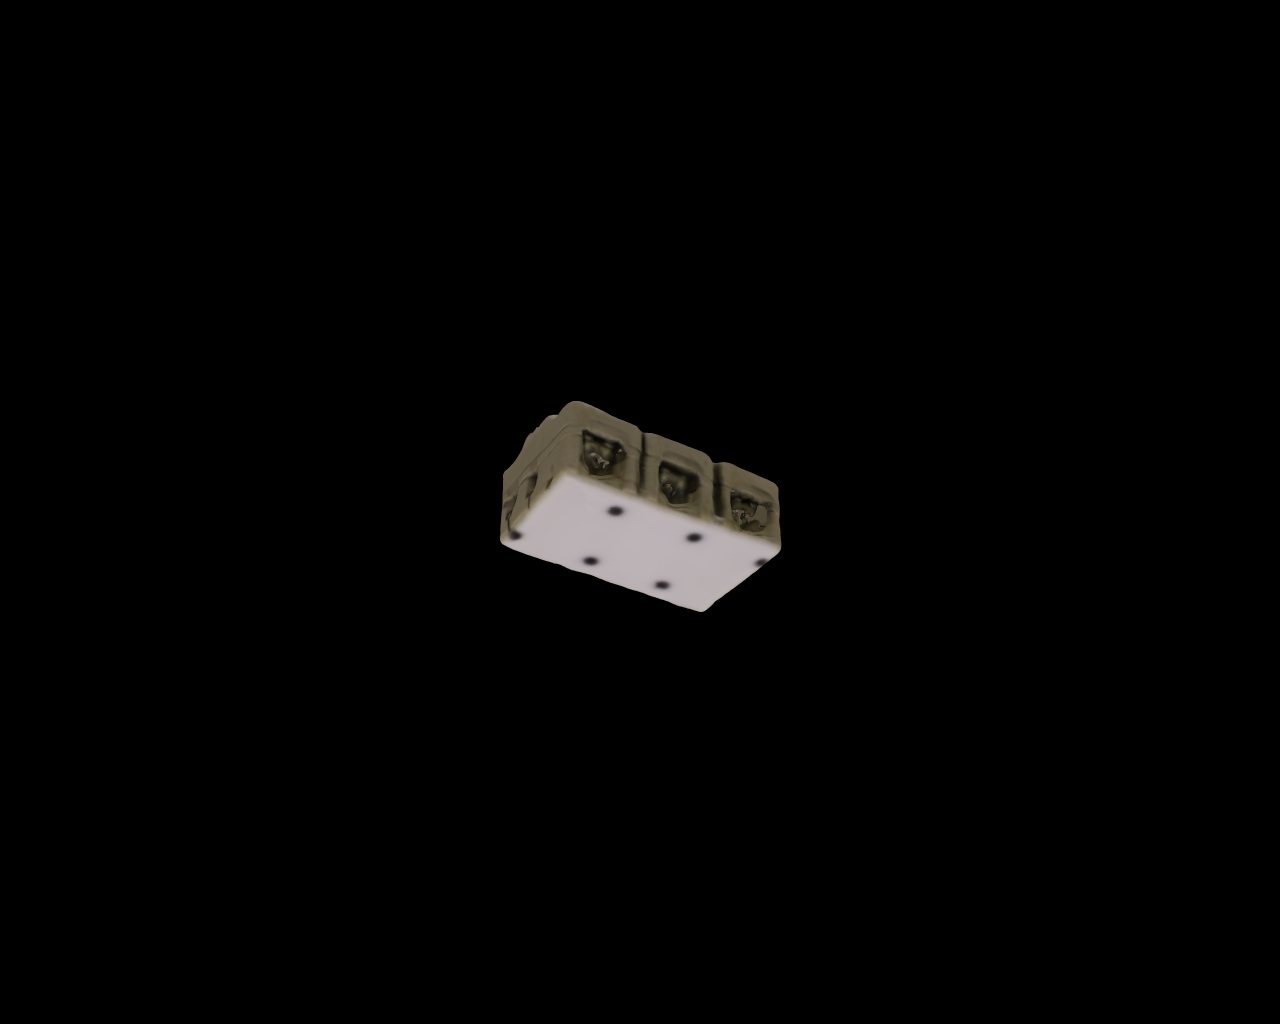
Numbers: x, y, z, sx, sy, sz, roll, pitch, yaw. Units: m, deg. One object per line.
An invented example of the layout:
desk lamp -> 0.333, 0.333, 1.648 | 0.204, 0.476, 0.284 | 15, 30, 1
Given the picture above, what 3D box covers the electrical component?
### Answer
electrical component -> 0.001, -0.003, 0.650 | 0.150, 0.062, 0.089 | 21, -40, -26
